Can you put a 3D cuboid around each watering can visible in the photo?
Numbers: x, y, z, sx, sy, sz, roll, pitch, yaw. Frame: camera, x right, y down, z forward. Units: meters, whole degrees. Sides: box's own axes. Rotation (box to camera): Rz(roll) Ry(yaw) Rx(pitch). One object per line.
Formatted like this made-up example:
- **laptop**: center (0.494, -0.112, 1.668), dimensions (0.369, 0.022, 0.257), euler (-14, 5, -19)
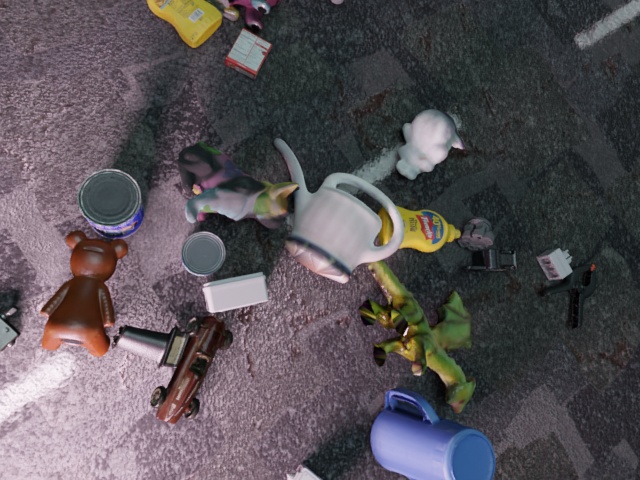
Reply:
- **watering can**: center (0.003, -0.054, 1.077), dimensions (0.349, 0.102, 0.227), euler (32, 74, 7)

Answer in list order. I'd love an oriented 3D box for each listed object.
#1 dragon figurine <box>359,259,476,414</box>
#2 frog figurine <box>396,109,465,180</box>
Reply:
- **dragon figurine**: center (0.223, 0.164, 1.109), dimensions (0.243, 0.120, 0.416), euler (-1, 67, -35)
- **frog figurine**: center (0.232, -0.220, 1.172), dimensions (0.160, 0.120, 0.140), euler (-31, 57, -11)
